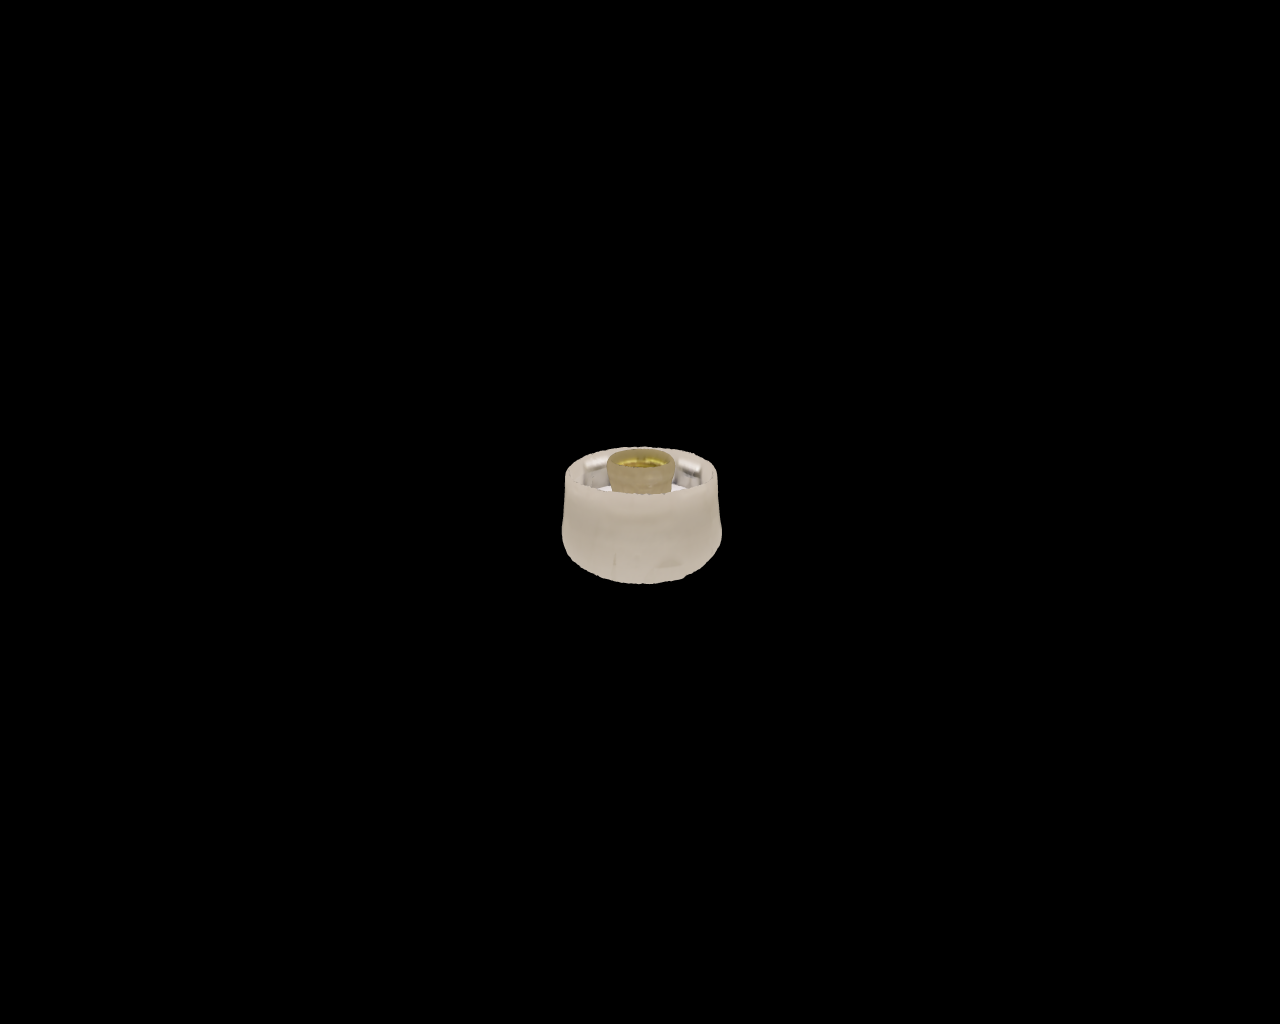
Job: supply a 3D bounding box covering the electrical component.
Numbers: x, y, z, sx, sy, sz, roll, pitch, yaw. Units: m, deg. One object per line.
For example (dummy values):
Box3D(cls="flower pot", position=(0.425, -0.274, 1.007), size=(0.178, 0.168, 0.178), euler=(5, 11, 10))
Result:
Box3D(cls="electrical component", position=(0.001, -0.003, 0.650), size=(0.099, 0.064, 0.099), euler=(0, 21, 0))
